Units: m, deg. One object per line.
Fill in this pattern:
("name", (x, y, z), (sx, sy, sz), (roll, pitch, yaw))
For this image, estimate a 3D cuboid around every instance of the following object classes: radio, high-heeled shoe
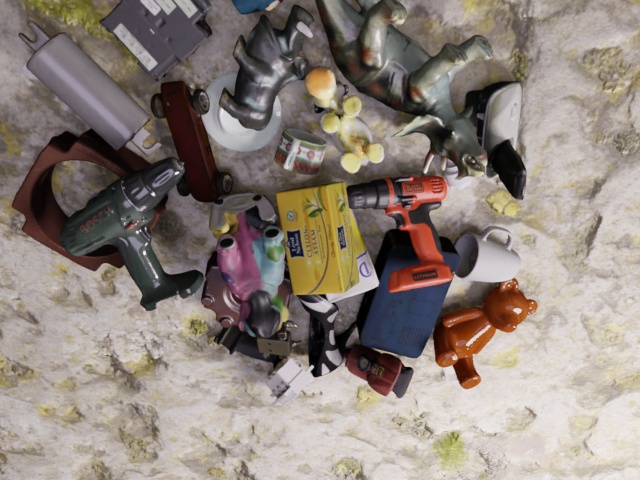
("radio", (0.155, 0.099, 0.990), (0.131, 0.073, 0.229), (12, 113, -8))
("high-heeled shoe", (-0.020, 0.167, 1.005), (0.145, 0.086, 0.248), (-47, 131, 0))

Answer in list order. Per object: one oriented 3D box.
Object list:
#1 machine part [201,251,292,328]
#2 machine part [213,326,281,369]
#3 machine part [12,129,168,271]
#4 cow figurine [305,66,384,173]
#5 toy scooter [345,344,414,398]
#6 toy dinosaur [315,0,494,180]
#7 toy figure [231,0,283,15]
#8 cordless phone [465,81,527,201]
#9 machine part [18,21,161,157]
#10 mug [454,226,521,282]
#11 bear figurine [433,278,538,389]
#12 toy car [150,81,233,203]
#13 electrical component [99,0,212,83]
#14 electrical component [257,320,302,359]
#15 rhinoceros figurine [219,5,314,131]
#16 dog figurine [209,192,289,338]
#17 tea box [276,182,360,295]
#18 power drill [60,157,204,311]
("machine part", (-0.132, 0.087, 0.991), (0.179, 0.056, 0.179), (-1, 118, -2))
("machine part", (-0.134, 0.203, 1.065), (0.139, 0.039, 0.084), (29, 110, -14))
("machine part", (-0.372, -0.065, 0.884), (0.201, 0.087, 0.201), (35, 112, -17))
("cow figurine", (0.035, -0.188, 0.832), (0.068, 0.098, 0.167), (-27, 100, 7))
("toy scooter", (0.107, 0.247, 1.043), (0.135, 0.183, 0.075), (26, 82, 8))
("toy dinosaur", (0.097, -0.256, 0.775), (0.405, 0.131, 0.192), (38, 136, -6))
("toy figure", (-0.052, -0.367, 0.744), (0.154, 0.058, 0.064), (-25, 138, 10))
("cordless phone", (0.275, -0.149, 0.800), (0.089, 0.184, 0.146), (-1, 119, 4))
("machine part", (-0.342, -0.218, 0.803), (0.079, 0.079, 0.243), (-37, 113, 17))
("mug", (0.307, 0.026, 0.962), (0.107, 0.081, 0.109), (12, 115, -21))
("bear figurine", (0.316, 0.170, 1.011), (0.196, 0.132, 0.120), (-32, 119, 22))
("toy car", (-0.202, -0.154, 0.858), (0.089, 0.053, 0.201), (0, 119, 21))
("electrical component", (-0.223, -0.311, 0.768), (0.134, 0.058, 0.114), (-33, 116, 15))
("electrical component", (-0.077, 0.186, 1.008), (0.078, 0.045, 0.102), (3, 138, 11))
("rhinoceros figurine", (-0.076, -0.251, 0.783), (0.112, 0.073, 0.190), (25, 106, -14))
("dog figurine", (-0.110, 0.054, 0.890), (0.108, 0.192, 0.219), (-13, 129, -10))
("tea box", (-0.002, -0.003, 0.856), (0.098, 0.068, 0.169), (-7, 99, 29))
("power drill", (-0.265, 0.001, 0.831), (0.232, 0.086, 0.207), (-23, 121, 11))
